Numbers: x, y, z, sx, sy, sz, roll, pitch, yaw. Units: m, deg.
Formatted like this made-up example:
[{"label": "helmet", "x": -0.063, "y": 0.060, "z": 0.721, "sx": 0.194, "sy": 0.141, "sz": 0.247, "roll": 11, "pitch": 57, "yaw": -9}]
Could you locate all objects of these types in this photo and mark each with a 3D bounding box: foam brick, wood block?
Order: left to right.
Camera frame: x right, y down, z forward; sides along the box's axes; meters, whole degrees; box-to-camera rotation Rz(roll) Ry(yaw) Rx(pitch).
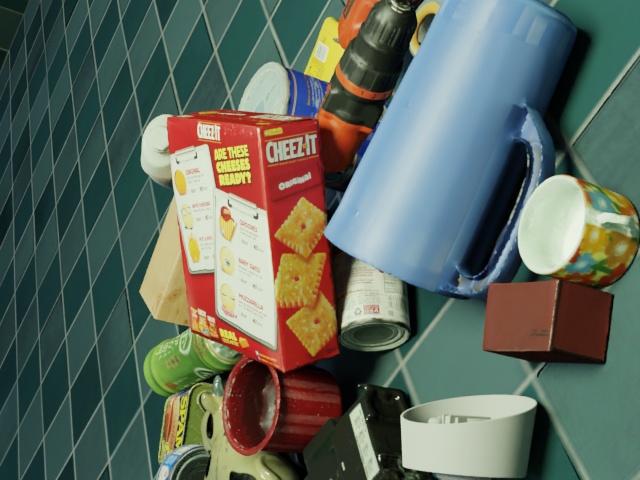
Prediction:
[{"label": "wood block", "x": -0.139, "y": -0.003, "z": 1.311, "sx": 0.091, "sy": 0.090, "sz": 0.206, "roll": 43, "pitch": 115, "yaw": 59}, {"label": "foam brick", "x": 0.163, "y": 0.060, "z": 0.771, "sx": 0.078, "sy": 0.051, "sz": 0.053, "roll": -7, "pitch": 71, "yaw": 60}]

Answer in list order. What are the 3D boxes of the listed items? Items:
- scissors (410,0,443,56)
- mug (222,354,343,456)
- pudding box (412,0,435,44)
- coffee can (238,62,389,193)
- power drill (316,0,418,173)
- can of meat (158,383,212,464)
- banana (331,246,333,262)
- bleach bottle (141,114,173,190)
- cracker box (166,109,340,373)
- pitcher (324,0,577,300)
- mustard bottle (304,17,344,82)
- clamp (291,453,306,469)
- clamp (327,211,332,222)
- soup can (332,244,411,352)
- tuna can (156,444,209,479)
[{"label": "scissors", "x": 0.117, "y": -0.248, "z": 0.971, "sx": 0.096, "sy": 0.016, "sz": 0.202, "roll": -4, "pitch": 91, "yaw": 41}, {"label": "mug", "x": -0.037, "y": 0.148, "z": 1.000, "sx": 0.093, "sy": 0.081, "sz": 0.117, "roll": -57, "pitch": 41, "yaw": 26}, {"label": "pudding box", "x": 0.112, "y": -0.254, "z": 1.030, "sx": 0.114, "sy": 0.039, "sz": 0.090, "roll": -58, "pitch": 34, "yaw": 30}, {"label": "coffee can", "x": -0.001, "y": -0.106, "z": 1.055, "sx": 0.103, "sy": 0.140, "sz": 0.103, "roll": -36, "pitch": 46, "yaw": 50}, {"label": "power drill", "x": 0.045, "y": -0.175, "z": 0.945, "sx": 0.187, "sy": 0.057, "sz": 0.185, "roll": -74, "pitch": 10, "yaw": -45}, {"label": "can of meat", "x": -0.147, "y": 0.224, "z": 1.250, "sx": 0.084, "sy": 0.057, "sz": 0.102, "roll": -26, "pitch": 54, "yaw": 58}, {"label": "banana", "x": -0.002, "y": 0.019, "z": 1.062, "sx": 0.198, "sy": 0.037, "sz": 0.069, "roll": -31, "pitch": 79, "yaw": 23}, {"label": "bleach bottle", "x": -0.188, "y": -0.121, "z": 1.371, "sx": 0.251, "sy": 0.068, "sz": 0.102, "roll": 115, "pitch": 169, "yaw": -87}, {"label": "cracker box", "x": -0.061, "y": -0.006, "z": 0.962, "sx": 0.164, "sy": 0.071, "sz": 0.214, "roll": 14, "pitch": 113, "yaw": 53}, {"label": "pitcher", "x": 0.116, "y": -0.078, "z": 0.857, "sx": 0.145, "sy": 0.149, "sz": 0.243, "roll": -55, "pitch": -11, "yaw": -80}, {"label": "mustard bottle", "x": 0.000, "y": -0.140, "z": 1.158, "sx": 0.192, "sy": 0.058, "sz": 0.096, "roll": -66, "pitch": 28, "yaw": 15}, {"label": "clamp", "x": -0.026, "y": 0.124, "z": 1.097, "sx": 0.210, "sy": 0.036, "sz": 0.164, "roll": 33, "pitch": 105, "yaw": 57}, {"label": "clamp", "x": -0.028, "y": -0.009, "z": 1.159, "sx": 0.172, "sy": 0.039, "sz": 0.120, "roll": -15, "pitch": 79, "yaw": 53}, {"label": "soup can", "x": 0.046, "y": 0.043, "z": 0.974, "sx": 0.069, "sy": 0.068, "sz": 0.102, "roll": -39, "pitch": 45, "yaw": 48}, {"label": "tuna can", "x": -0.135, "y": 0.268, "z": 1.173, "sx": 0.034, "sy": 0.086, "sz": 0.086, "roll": -10, "pitch": 68, "yaw": 58}]
